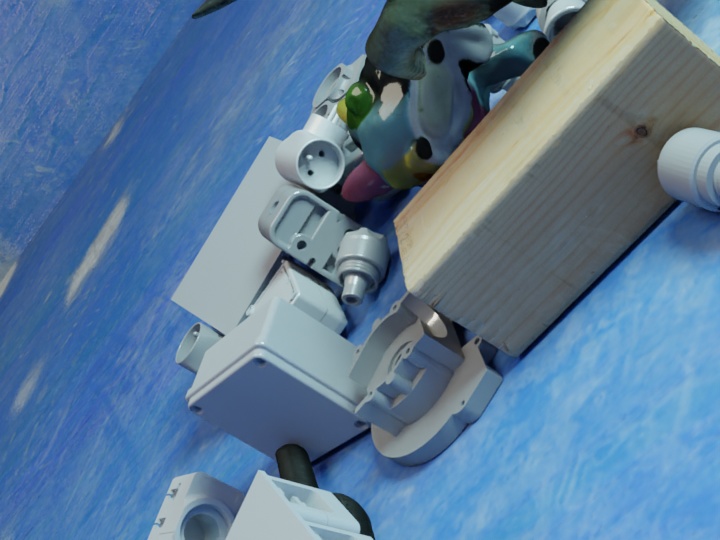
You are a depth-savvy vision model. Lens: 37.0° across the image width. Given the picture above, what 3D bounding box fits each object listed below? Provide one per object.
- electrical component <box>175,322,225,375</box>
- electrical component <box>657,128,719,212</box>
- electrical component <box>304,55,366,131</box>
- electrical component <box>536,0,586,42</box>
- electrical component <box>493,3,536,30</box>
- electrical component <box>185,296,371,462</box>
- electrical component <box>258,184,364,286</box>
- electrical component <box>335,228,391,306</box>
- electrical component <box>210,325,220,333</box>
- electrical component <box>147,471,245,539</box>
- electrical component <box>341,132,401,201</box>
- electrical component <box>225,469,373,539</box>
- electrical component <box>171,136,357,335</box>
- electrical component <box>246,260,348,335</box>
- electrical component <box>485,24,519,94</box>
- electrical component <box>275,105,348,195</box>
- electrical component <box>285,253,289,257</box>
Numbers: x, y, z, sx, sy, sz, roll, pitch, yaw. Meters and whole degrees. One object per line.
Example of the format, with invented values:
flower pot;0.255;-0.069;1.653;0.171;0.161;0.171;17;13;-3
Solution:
electrical component;-0.121;0.087;0.982;0.043;0.077;0.079;-60;22;-5
electrical component;0.187;-0.050;0.553;0.040;0.040;0.078;-57;21;3
electrical component;0.012;-0.171;1.069;0.186;0.060;0.105;-32;33;48
electrical component;0.155;-0.186;0.800;0.045;0.045;0.055;-45;24;29
electrical component;0.123;-0.237;0.916;0.043;0.062;0.043;-46;25;28
electrical component;-0.055;0.086;0.798;0.109;0.109;0.056;-37;27;42
electrical component;-0.038;-0.031;0.938;0.053;0.095;0.059;-58;21;0
electrical component;0.000;0.000;0.886;0.043;0.043;0.062;-33;34;47
electrical component;-0.125;0.025;1.122;0.043;0.043;0.081;-32;33;48
electrical component;-0.137;0.216;0.879;0.056;0.050;0.089;-26;38;54
electrical component;0.024;-0.113;0.964;0.054;0.059;0.095;-33;32;48
electrical component;-0.053;0.228;0.622;0.105;0.060;0.186;33;99;58
electrical component;-0.085;-0.023;1.029;0.105;0.060;0.186;26;84;46
electrical component;-0.053;0.040;0.921;0.061;0.061;0.096;-54;22;10
electrical component;0.105;-0.160;0.848;0.048;0.062;0.048;-46;25;28
electrical component;-0.036;-0.110;0.941;0.079;0.044;0.077;-61;20;-1
electrical component;-0.096;-0.003;1.100;0.040;0.040;0.078;-40;28;38
